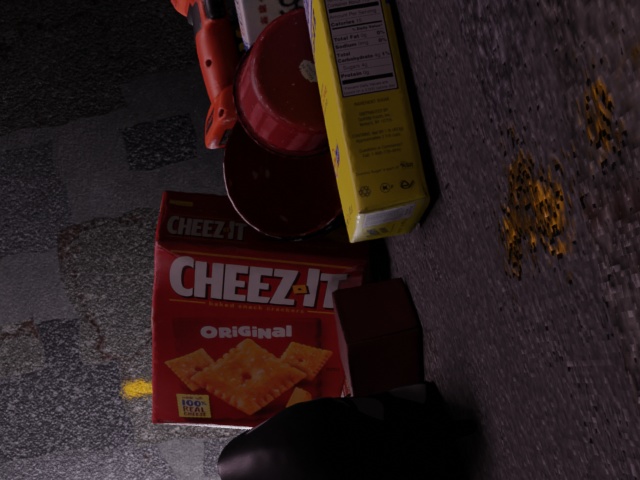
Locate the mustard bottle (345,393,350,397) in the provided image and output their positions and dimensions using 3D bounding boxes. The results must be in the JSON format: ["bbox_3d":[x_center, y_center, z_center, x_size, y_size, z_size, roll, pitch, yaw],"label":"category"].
[{"bbox_3d":[0.048,0.180,0.917,0.191,0.058,0.096,-118,11,-78],"label":"mustard bottle"}]

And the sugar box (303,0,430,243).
[{"bbox_3d":[0.021,-0.094,0.609,0.093,0.048,0.176,98,159,-79],"label":"sugar box"}]

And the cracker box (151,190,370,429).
[{"bbox_3d":[-0.055,0.068,0.881,0.072,0.164,0.214,-90,6,-48],"label":"cracker box"}]

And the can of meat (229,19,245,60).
[{"bbox_3d":[-0.045,-0.171,1.039,0.057,0.084,0.102,112,146,-83],"label":"can of meat"}]

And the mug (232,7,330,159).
[{"bbox_3d":[-0.005,-0.115,0.705,0.081,0.093,0.117,161,133,-81],"label":"mug"}]

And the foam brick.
[{"bbox_3d":[0.041,0.073,0.754,0.078,0.053,0.051,83,174,-46],"label":"foam brick"}]

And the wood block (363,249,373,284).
[{"bbox_3d":[-0.006,0.001,0.938,0.090,0.091,0.206,-104,4,-47],"label":"wood block"}]

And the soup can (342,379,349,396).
[{"bbox_3d":[0.034,0.192,1.085,0.068,0.068,0.102,86,172,-63],"label":"soup can"}]

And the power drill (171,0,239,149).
[{"bbox_3d":[-0.085,-0.185,0.923,0.184,0.057,0.187,131,127,-74],"label":"power drill"}]
